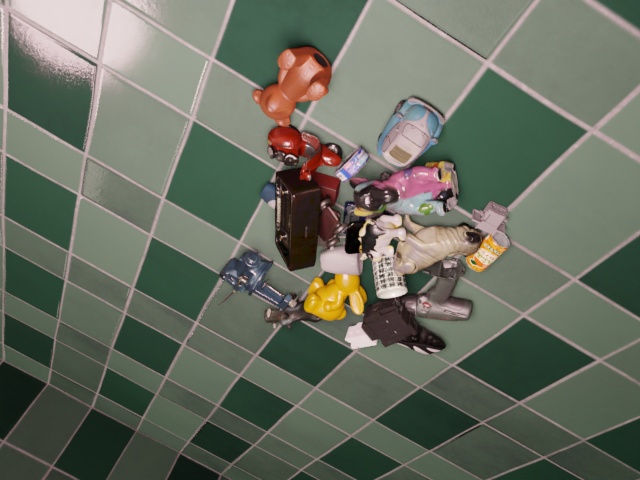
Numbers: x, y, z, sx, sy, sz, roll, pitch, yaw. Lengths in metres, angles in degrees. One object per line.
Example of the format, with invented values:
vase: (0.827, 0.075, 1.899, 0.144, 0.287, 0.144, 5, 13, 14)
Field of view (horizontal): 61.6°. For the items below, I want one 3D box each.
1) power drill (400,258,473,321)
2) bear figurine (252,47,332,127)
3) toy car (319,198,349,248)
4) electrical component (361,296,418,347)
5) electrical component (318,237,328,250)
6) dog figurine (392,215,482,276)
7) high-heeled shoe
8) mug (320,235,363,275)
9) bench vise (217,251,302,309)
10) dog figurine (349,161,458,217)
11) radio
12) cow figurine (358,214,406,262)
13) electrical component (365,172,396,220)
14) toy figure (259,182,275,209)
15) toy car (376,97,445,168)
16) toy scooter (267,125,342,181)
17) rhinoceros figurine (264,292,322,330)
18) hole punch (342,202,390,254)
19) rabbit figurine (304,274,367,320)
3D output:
power drill: (0.291, 0.134, 1.418, 0.232, 0.086, 0.207, 12, 129, 14)
bear figurine: (-0.070, -0.313, 1.129, 0.196, 0.132, 0.120, -33, 106, 34)
toy car: (0.025, -0.042, 1.317, 0.089, 0.053, 0.202, 57, 166, 9)
electrical component: (0.182, 0.225, 1.461, 0.134, 0.058, 0.114, -30, 107, 29)
electrical component: (-0.003, -0.004, 1.454, 0.063, 0.021, 0.093, 5, 133, 19)
dog figurine: (0.280, 0.032, 1.299, 0.191, 0.121, 0.172, 15, 135, 8)
high-heeled shoe: (0.248, 0.255, 1.531, 0.145, 0.086, 0.248, -2, 147, 45)
mug: (0.054, 0.043, 1.425, 0.107, 0.081, 0.109, -5, 112, 14)
bench vise: (-0.179, 0.135, 1.588, 0.241, 0.129, 0.223, 34, 134, 0)
dog figurine: (0.177, -0.107, 1.181, 0.219, 0.191, 0.108, -2, 105, 29)
radio: (-0.058, -0.051, 1.288, 0.073, 0.131, 0.229, -10, 129, -21)
cow figurine: (0.128, 0.003, 1.262, 0.098, 0.068, 0.167, 1, 149, -17)
electrical component: (0.147, -0.091, 1.251, 0.075, 0.048, 0.119, 33, 91, -6)
toy figure: (-0.082, -0.090, 1.387, 0.154, 0.058, 0.064, 33, 173, -10)
toy car: (0.179, -0.211, 1.133, 0.109, 0.103, 0.161, 34, 132, -8)
toy scooter: (-0.047, -0.192, 1.222, 0.184, 0.135, 0.075, 20, 137, 6)
rhinoceros figurine: (-0.075, 0.222, 1.629, 0.190, 0.112, 0.073, -5, 131, 16)
hole punch: (0.112, -0.034, 1.348, 0.116, 0.092, 0.142, -5, 131, -10)
rabbit figurine: (0.056, 0.147, 1.507, 0.162, 0.122, 0.173, 33, 116, 1)
